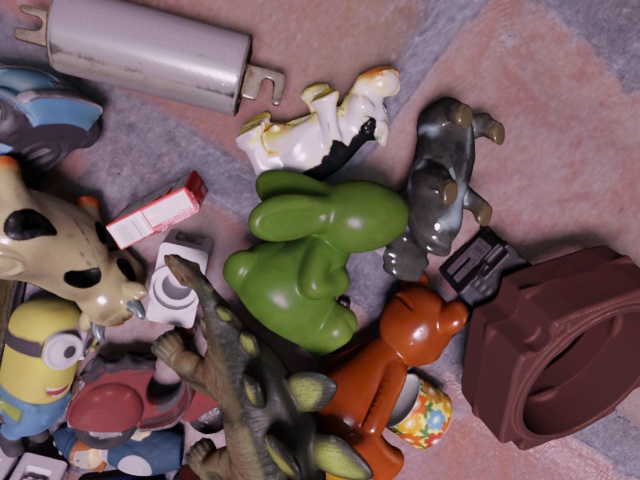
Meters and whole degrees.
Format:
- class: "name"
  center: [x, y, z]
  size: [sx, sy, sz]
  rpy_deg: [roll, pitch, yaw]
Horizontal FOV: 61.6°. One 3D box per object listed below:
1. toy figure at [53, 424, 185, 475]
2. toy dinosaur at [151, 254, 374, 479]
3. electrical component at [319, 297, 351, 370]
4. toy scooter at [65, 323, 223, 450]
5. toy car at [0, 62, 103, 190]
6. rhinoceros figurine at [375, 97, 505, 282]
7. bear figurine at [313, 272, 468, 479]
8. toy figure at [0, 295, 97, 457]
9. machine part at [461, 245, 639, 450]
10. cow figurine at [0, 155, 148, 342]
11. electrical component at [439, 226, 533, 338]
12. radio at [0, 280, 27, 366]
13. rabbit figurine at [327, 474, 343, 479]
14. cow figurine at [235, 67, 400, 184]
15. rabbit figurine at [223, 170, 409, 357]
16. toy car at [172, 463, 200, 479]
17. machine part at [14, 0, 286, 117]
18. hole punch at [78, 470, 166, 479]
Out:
- class: "toy figure"
  center: [-0.240, 0.244, 0.635]
  size: [0.155, 0.058, 0.064]
  rpy_deg: [4, 95, -4]
- class: "toy dinosaur"
  center: [-0.045, 0.221, 0.532]
  size: [0.105, 0.199, 0.470]
  rpy_deg: [-33, 113, -34]
- class: "electrical component"
  center: [0.002, 0.107, 0.625]
  size: [0.063, 0.021, 0.094]
  rpy_deg: [12, 108, -8]
- class: "toy scooter"
  center: [-0.187, 0.156, 0.597]
  size: [0.184, 0.075, 0.135]
  rpy_deg: [-1, 111, -13]
- class: "toy car"
  center: [-0.292, -0.108, 0.501]
  size: [0.162, 0.109, 0.103]
  rpy_deg: [-35, 82, 21]
- class: "rhinoceros figurine"
  center: [0.110, -0.050, 0.538]
  size: [0.073, 0.112, 0.190]
  rpy_deg: [13, 94, -38]
- class: "bear figurine"
  center: [0.080, 0.139, 0.583]
  size: [0.196, 0.120, 0.131]
  rpy_deg: [-44, 125, -6]
- class: "toy figure"
  center: [-0.311, 0.146, 0.586]
  size: [0.089, 0.082, 0.180]
  rpy_deg: [26, 107, -10]
- class: "machine part"
  center: [0.261, 0.119, 0.574]
  size: [0.201, 0.087, 0.200]
  rpy_deg: [-13, 126, -15]
- class: "cow figurine"
  center: [-0.237, 0.019, 0.509]
  size: [0.085, 0.194, 0.127]
  rpy_deg: [-27, 63, 11]
- class: "electrical component"
  center: [0.166, 0.047, 0.591]
  size: [0.047, 0.075, 0.119]
  rpy_deg: [39, 104, -16]
- class: "radio"
  center: [-0.364, 0.087, 0.535]
  size: [0.073, 0.131, 0.229]
  rpy_deg: [17, 106, -7]
- class: "rabbit figurine"
  center: [0.013, 0.316, 0.661]
  size: [0.162, 0.122, 0.173]
  rpy_deg: [-6, 92, 10]
- class: "cow figurine"
  center: [0.010, -0.103, 0.532]
  size: [0.167, 0.068, 0.098]
  rpy_deg: [-23, 114, 7]
- class: "rabbit figurine"
  center: [-0.001, -0.002, 0.518]
  size: [0.159, 0.121, 0.170]
  rpy_deg: [37, 112, -23]
- class: "toy car"
  center: [-0.108, 0.348, 0.680]
  size: [0.089, 0.053, 0.202]
  rpy_deg: [-21, 109, 23]
- class: "machine part"
  center: [-0.151, -0.172, 0.494]
  size: [0.243, 0.079, 0.079]
  rpy_deg: [12, 107, -7]
- class: "hole punch"
  center: [-0.242, 0.350, 0.655]
  size: [0.116, 0.092, 0.142]
  rpy_deg: [-8, 105, -5]
